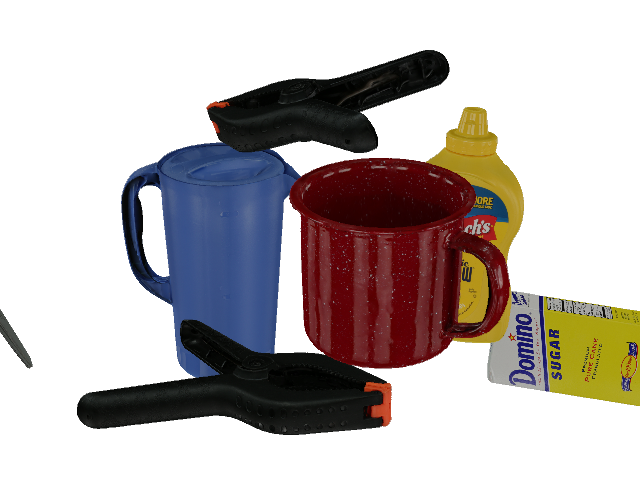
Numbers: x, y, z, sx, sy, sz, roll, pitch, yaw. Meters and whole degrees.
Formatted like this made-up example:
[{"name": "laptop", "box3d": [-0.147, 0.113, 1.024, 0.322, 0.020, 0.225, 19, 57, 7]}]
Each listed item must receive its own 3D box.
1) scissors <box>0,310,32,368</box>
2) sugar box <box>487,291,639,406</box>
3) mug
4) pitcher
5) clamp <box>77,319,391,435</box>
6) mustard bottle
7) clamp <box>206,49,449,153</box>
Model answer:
[{"name": "scissors", "box3d": [-0.342, 0.030, 1.072, 0.016, 0.201, 0.096, -26, 27, 22]}, {"name": "sugar box", "box3d": [0.263, 0.111, 1.085, 0.176, 0.093, 0.048, 7, 21, 6]}, {"name": "mug", "box3d": [0.041, 0.015, 0.542, 0.117, 0.081, 0.093, 15, 30, 29]}, {"name": "pitcher", "box3d": [-0.114, 0.024, 1.140, 0.149, 0.243, 0.144, 22, 31, 39]}, {"name": "clamp", "box3d": [-0.048, 0.101, 0.778, 0.210, 0.036, 0.164, 3, 19, 14]}, {"name": "mustard bottle", "box3d": [0.116, -0.014, 0.876, 0.096, 0.192, 0.058, 10, 21, 16]}, {"name": "clamp", "box3d": [-0.009, -0.082, 0.705, 0.172, 0.039, 0.120, -9, 20, 29]}]
